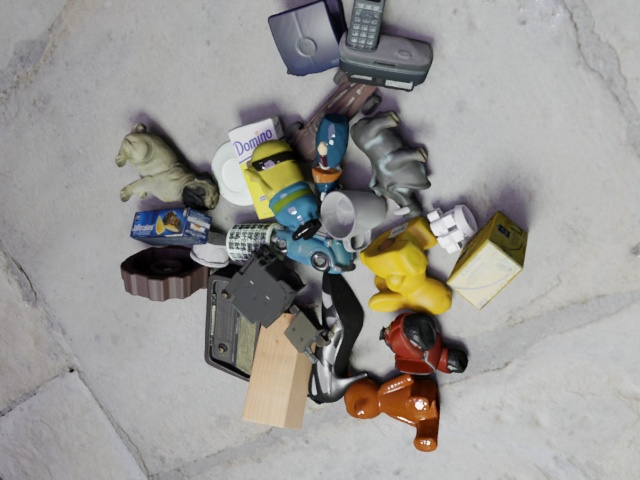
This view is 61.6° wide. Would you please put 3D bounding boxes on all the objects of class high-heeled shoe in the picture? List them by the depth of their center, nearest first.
[{"bbox_3d":[0.011,0.185,1.042,0.145,0.086,0.248,-25,74,34],"label":"high-heeled shoe"}]

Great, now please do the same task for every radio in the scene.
[{"bbox_3d":[-0.170,0.170,1.128,0.131,0.073,0.229,15,111,19],"label":"radio"}]

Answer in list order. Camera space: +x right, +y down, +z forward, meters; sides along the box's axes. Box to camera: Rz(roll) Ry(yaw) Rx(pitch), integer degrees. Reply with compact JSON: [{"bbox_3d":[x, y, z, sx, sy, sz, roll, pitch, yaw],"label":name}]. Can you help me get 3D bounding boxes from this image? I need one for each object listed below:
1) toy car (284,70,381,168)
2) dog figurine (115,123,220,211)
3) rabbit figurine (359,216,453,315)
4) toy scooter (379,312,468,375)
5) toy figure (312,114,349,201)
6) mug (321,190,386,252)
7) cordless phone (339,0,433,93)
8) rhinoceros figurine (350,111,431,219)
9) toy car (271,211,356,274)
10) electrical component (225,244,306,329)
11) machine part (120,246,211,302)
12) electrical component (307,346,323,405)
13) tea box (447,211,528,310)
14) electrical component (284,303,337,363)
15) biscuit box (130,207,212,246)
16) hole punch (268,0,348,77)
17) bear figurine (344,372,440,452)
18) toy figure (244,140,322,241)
[{"bbox_3d":[0.019,-0.213,0.939,0.202,0.053,0.089,-43,83,29],"label":"toy car"},{"bbox_3d":[-0.294,-0.146,1.082,0.191,0.121,0.172,2,111,8],"label":"dog figurine"},{"bbox_3d":[0.154,0.072,0.938,0.162,0.122,0.173,-32,110,31],"label":"rabbit figurine"},{"bbox_3d":[0.168,0.194,0.971,0.135,0.075,0.183,-16,135,43],"label":"toy scooter"},{"bbox_3d":[0.018,-0.137,0.918,0.058,0.064,0.154,-125,35,-47],"label":"toy figure"},{"bbox_3d":[0.069,-0.038,0.932,0.081,0.107,0.109,-10,94,48],"label":"mug"},{"bbox_3d":[0.111,-0.336,0.843,0.147,0.089,0.184,10,91,4],"label":"cordless phone"},{"bbox_3d":[0.123,-0.123,0.897,0.112,0.073,0.190,-30,103,18],"label":"rhinoceros figurine"},{"bbox_3d":[-0.002,-0.003,0.990,0.162,0.109,0.103,22,97,24],"label":"toy car"},{"bbox_3d":[-0.106,0.094,0.998,0.115,0.058,0.134,43,122,10],"label":"electrical component"},{"bbox_3d":[-0.316,0.067,1.109,0.180,0.179,0.056,13,113,20],"label":"machine part"},{"bbox_3d":[-0.013,0.268,1.100,0.075,0.047,0.119,11,82,18],"label":"electrical component"},{"bbox_3d":[0.265,0.027,0.839,0.068,0.169,0.098,40,116,6],"label":"tea box"},{"bbox_3d":[-0.019,0.163,0.985,0.102,0.045,0.078,41,113,27],"label":"electrical component"},{"bbox_3d":[-0.308,-0.025,1.095,0.203,0.062,0.059,-1,72,41],"label":"biscuit box"},{"bbox_3d":[-0.015,-0.336,0.895,0.142,0.092,0.115,-9,106,22],"label":"hole punch"},{"bbox_3d":[0.124,0.313,1.017,0.196,0.132,0.120,-5,105,19],"label":"bear figurine"},{"bbox_3d":[-0.056,-0.089,0.927,0.089,0.082,0.180,-34,78,2],"label":"toy figure"}]
